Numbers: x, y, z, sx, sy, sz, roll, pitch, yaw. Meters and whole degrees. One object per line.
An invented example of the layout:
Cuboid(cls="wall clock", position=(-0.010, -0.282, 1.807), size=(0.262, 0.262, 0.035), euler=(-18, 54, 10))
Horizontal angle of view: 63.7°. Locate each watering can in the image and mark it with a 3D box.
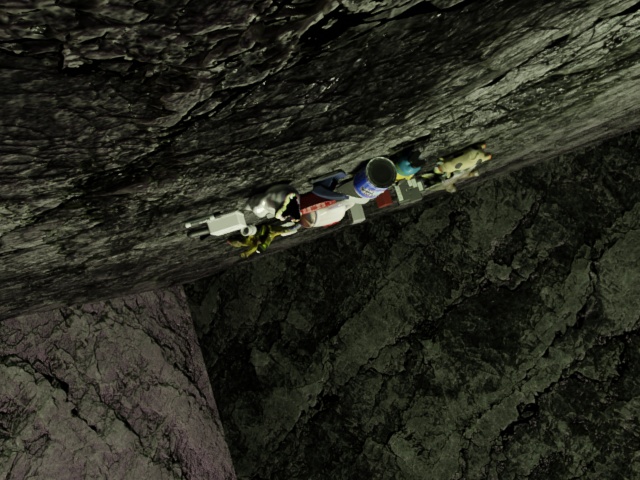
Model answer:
Cuboid(cls="watering can", position=(0.006, -0.107, 2.117), size=(0.226, 0.104, 0.344), euler=(-14, 174, -26))

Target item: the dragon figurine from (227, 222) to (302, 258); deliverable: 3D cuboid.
Cuboid(cls="dragon figurine", position=(-0.242, -0.033, 2.341), size=(0.409, 0.121, 0.246), euler=(-17, -167, 12))

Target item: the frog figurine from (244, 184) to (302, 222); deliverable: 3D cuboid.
Cuboid(cls="frog figurine", position=(-0.143, -0.120, 1.538), size=(0.160, 0.120, 0.139), euler=(22, -151, 32))
